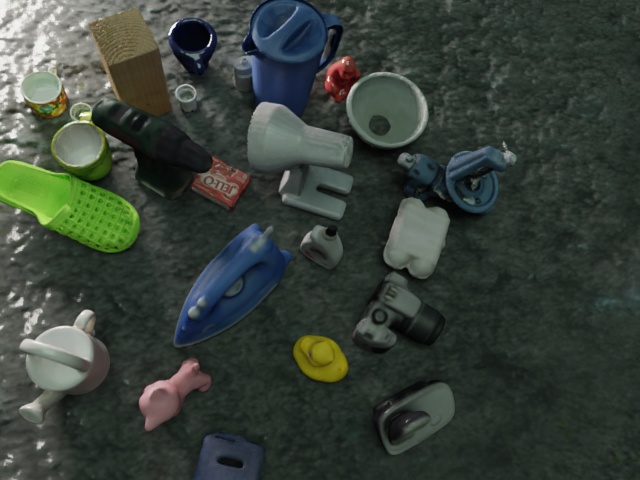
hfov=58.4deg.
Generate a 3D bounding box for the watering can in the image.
[{"bbox_3d":[-0.397,0.192,0.884,0.101,0.194,0.173,0,73,-8],"label":"watering can"}]

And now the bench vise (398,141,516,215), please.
[{"bbox_3d":[0.253,-0.116,1.059,0.207,0.219,0.121,2,73,-7],"label":"bench vise"}]

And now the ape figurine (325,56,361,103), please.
[{"bbox_3d":[0.048,-0.337,1.165,0.078,0.092,0.076,-11,75,-11],"label":"ape figurine"}]

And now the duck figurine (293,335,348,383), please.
[{"bbox_3d":[0.005,0.203,0.996,0.104,0.086,0.077,34,72,3],"label":"duck figurine"}]

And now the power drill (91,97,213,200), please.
[{"bbox_3d":[-0.280,-0.151,0.999,0.229,0.208,0.076,31,71,2],"label":"power drill"}]

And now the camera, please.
[{"bbox_3d":[0.148,0.144,1.027,0.137,0.100,0.143,30,71,2],"label":"camera"}]

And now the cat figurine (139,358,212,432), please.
[{"bbox_3d":[-0.241,0.247,0.931,0.128,0.117,0.067,-42,83,-17],"label":"cat figurine"}]

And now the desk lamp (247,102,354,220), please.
[{"bbox_3d":[-0.028,-0.144,1.030,0.203,0.213,0.118,17,71,-2],"label":"desk lamp"}]

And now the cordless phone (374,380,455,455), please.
[{"bbox_3d":[0.170,0.289,0.941,0.148,0.185,0.094,-29,79,-15],"label":"cordless phone"}]

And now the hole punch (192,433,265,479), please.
[{"bbox_3d":[-0.148,0.366,0.922,0.108,0.091,0.101,14,72,-4],"label":"hole punch"}]

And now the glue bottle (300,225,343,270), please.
[{"bbox_3d":[0.009,0.004,1.012,0.078,0.173,0.037,29,71,2],"label":"glue bottle"}]

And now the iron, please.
[{"bbox_3d":[-0.161,0.079,0.981,0.118,0.141,0.259,40,72,5],"label":"iron"}]

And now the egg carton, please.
[{"bbox_3d":[0.185,-0.004,1.094,0.107,0.069,0.150,21,71,-1],"label":"egg carton"}]

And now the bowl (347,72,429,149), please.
[{"bbox_3d":[0.130,-0.250,1.159,0.167,0.074,0.167,2,73,-7],"label":"bowl"}]

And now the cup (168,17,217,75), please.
[{"bbox_3d":[-0.244,-0.362,1.129,0.092,0.095,0.118,-14,75,-12],"label":"cup"}]
